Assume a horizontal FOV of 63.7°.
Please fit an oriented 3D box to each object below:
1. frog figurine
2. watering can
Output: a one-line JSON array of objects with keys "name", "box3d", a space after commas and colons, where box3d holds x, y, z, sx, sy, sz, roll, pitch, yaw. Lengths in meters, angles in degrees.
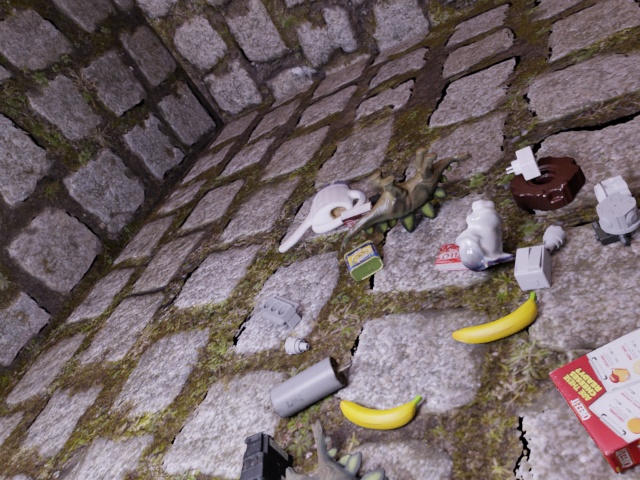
[{"name": "frog figurine", "box3d": [0.377, -0.010, 1.215, 0.138, 0.161, 0.120, -12, -17, -25]}, {"name": "watering can", "box3d": [0.005, -0.090, 1.792, 0.345, 0.102, 0.229, -27, 29, 15]}]
